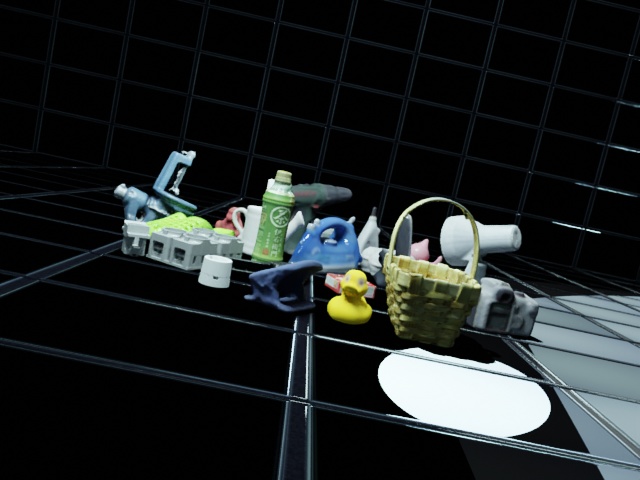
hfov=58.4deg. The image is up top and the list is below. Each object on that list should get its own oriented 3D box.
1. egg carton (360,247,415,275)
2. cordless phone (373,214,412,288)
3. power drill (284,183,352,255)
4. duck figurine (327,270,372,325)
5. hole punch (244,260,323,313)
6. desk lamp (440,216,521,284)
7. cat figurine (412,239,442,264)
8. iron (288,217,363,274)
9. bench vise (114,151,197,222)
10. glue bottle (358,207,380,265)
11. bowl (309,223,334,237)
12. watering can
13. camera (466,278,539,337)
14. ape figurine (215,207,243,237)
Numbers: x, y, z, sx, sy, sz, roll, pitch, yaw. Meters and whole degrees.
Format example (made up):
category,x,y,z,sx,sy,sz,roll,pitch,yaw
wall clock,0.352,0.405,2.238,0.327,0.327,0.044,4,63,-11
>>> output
category,x,y,z,sx,sy,sz,roll,pitch,yaw
egg carton,0.186,0.064,1.555,0.151,0.069,0.107,8,8,-30
cordless phone,0.196,0.025,1.402,0.094,0.185,0.147,11,7,-7
power drill,-0.033,-0.060,1.598,0.230,0.208,0.075,10,7,-23
duck figurine,0.058,0.094,0.996,0.077,0.086,0.105,14,7,14
hole punch,-0.061,0.069,0.970,0.100,0.091,0.109,16,8,28
desk lamp,0.374,0.057,1.336,0.202,0.213,0.118,18,9,41
cat figurine,0.288,0.057,1.599,0.067,0.118,0.127,6,9,-42
iron,0.013,0.005,1.423,0.118,0.141,0.259,16,8,32
bench vise,-0.392,-0.125,1.431,0.208,0.220,0.121,6,9,-45
glue bottle,0.142,-0.011,1.659,0.078,0.173,0.037,7,8,-37
bowl,-0.021,-0.004,1.729,0.167,0.075,0.167,12,7,-1
watering can,-0.129,-0.056,1.448,0.173,0.194,0.100,9,7,-25
camera,0.358,0.129,1.193,0.143,0.101,0.136,10,7,-18
ape figurine,-0.246,-0.047,1.594,0.077,0.092,0.076,15,7,24
